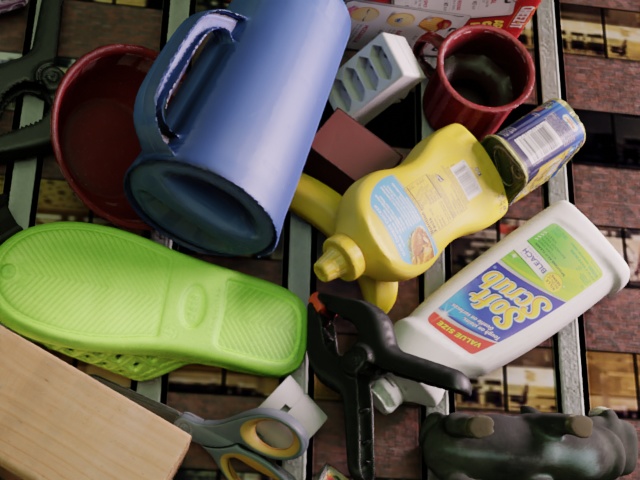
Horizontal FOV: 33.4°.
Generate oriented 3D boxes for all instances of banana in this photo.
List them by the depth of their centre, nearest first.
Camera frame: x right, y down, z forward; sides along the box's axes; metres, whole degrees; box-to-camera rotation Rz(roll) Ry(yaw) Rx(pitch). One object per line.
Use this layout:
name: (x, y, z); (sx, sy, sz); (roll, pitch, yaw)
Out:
banana: (0.010, -0.005, 0.953); (0.069, 0.037, 0.198); (-34, 77, -22)

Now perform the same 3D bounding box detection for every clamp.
clamp: (0.033, 0.113, 0.876); (0.120, 0.039, 0.172); (-46, 48, -2)
clamp: (-0.230, -0.138, 0.965); (0.164, 0.036, 0.209); (33, 66, 1)

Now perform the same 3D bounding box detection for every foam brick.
foam brick: (0.027, -0.071, 0.974); (0.078, 0.053, 0.051); (38, 67, 6)

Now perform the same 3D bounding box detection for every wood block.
wood block: (-0.212, 0.147, 0.825); (0.206, 0.091, 0.090); (30, 67, 2)

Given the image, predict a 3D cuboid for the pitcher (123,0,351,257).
pitcher: (-0.063, -0.119, 0.896); (0.145, 0.149, 0.242); (24, 61, -5)

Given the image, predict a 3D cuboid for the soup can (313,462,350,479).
soup can: (0.029, 0.233, 0.846); (0.102, 0.068, 0.068); (33, 67, 3)

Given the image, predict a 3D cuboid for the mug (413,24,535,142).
mug: (0.135, -0.150, 1.008); (0.117, 0.082, 0.093); (38, 67, 6)

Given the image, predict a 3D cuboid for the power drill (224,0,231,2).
power drill: (-0.074, -0.327, 1.056); (0.184, 0.057, 0.187); (20, 67, 2)

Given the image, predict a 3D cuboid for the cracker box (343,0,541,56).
cracker box: (0.092, -0.241, 0.993); (0.213, 0.164, 0.072); (2, 70, -9)

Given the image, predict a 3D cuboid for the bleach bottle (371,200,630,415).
bleach bottle: (0.148, 0.072, 0.935); (0.250, 0.068, 0.102); (-36, 79, -18)

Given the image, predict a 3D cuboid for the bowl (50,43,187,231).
bowl: (-0.170, -0.084, 0.922); (0.161, 0.055, 0.162); (8, 78, -40)

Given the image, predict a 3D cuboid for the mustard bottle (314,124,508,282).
mustard bottle: (0.071, -0.019, 0.918); (0.191, 0.058, 0.096); (-33, 97, -28)

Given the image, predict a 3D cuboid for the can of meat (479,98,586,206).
can of meat: (0.186, -0.075, 0.978); (0.083, 0.102, 0.057); (-32, 77, -22)

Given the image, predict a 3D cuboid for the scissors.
scissors: (-0.092, 0.141, 0.860); (0.202, 0.096, 0.016); (37, 28, 4)
